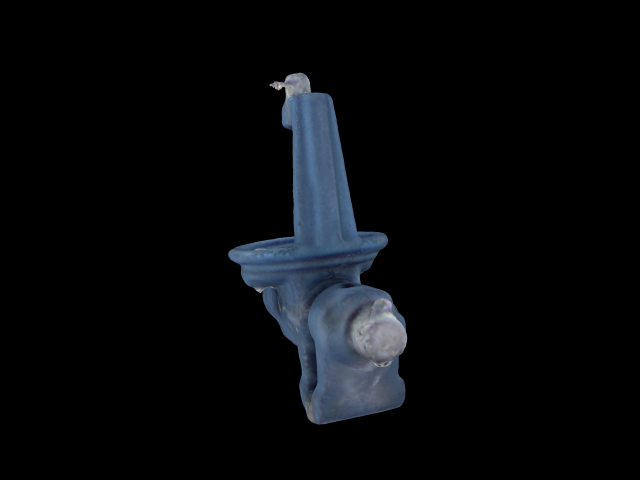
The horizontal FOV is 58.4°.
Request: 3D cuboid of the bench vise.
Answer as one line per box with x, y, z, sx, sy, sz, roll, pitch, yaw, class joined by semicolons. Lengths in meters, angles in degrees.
0.013;-0.001;0.407;0.122;0.220;0.206;-15;25;-35;bench vise
